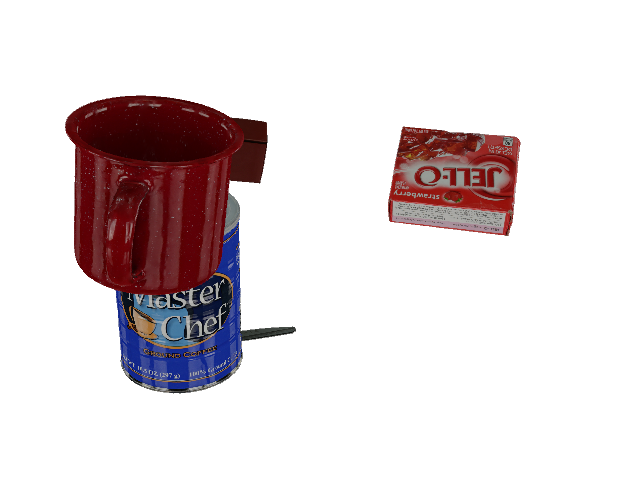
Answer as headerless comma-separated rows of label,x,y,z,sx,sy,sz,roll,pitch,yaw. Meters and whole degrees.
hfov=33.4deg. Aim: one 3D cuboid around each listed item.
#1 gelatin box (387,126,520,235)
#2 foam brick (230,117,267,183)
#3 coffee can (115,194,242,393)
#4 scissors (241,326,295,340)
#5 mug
gelatin box,0.098,-0.045,0.777,0.089,0.073,0.030,6,-37,9
foam brick,-0.098,-0.099,1.151,0.078,0.051,0.053,6,31,-4
coffee can,-0.115,0.037,0.863,0.103,0.140,0.103,1,28,-1
scissors,-0.115,0.119,1.188,0.201,0.016,0.096,3,26,-17
mug,-0.092,-0.018,0.567,0.093,0.081,0.117,8,28,-1
